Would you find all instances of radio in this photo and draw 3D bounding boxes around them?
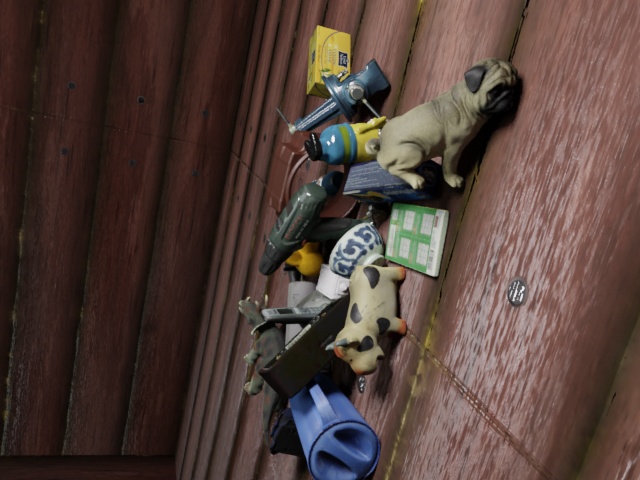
[{"bbox_3d":[-0.012,0.206,1.058,0.073,0.229,0.131,50,156,0],"label":"radio"}]

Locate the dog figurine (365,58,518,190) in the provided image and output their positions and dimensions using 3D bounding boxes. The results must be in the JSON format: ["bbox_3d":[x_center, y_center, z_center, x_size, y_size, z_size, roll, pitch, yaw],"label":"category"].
[{"bbox_3d":[0.170,-0.180,0.769,0.190,0.172,0.121,108,148,-46],"label":"dog figurine"}]

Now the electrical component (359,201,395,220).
[{"bbox_3d":[0.111,-0.085,1.067,0.078,0.045,0.102,116,154,-43],"label":"electrical component"}]

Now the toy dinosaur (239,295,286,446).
[{"bbox_3d":[-0.132,0.335,1.490,0.405,0.131,0.192,-109,32,-41],"label":"toy dinosaur"}]

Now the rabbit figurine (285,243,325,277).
[{"bbox_3d":[-0.031,0.013,1.308,0.122,0.162,0.173,29,128,57],"label":"rabbit figurine"}]

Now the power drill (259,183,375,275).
[{"bbox_3d":[-0.002,-0.003,1.117,0.086,0.207,0.231,-99,27,-54],"label":"power drill"}]

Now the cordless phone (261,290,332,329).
[{"bbox_3d":[-0.050,0.162,1.213,0.147,0.184,0.088,-138,54,-67],"label":"cordless phone"}]

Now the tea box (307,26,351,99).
[{"bbox_3d":[0.023,-0.451,1.380,0.068,0.098,0.169,141,132,-63],"label":"tea box"}]

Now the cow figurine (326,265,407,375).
[{"bbox_3d":[0.082,0.137,0.942,0.085,0.127,0.195,138,139,-66],"label":"cow figurine"}]

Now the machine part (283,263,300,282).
[{"bbox_3d":[-0.060,0.106,1.440,0.039,0.084,0.139,-22,71,41],"label":"machine part"}]

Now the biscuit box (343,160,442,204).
[{"bbox_3d":[0.125,-0.105,0.954,0.203,0.059,0.062,2,72,60],"label":"biscuit box"}]

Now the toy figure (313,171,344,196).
[{"bbox_3d":[0.018,-0.134,1.319,0.154,0.064,0.057,173,88,-69],"label":"toy figure"}]

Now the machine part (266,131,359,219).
[{"bbox_3d":[-0.003,-0.124,1.161,0.087,0.201,0.200,44,124,54],"label":"machine part"}]

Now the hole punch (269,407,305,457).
[{"bbox_3d":[-0.050,0.425,1.224,0.092,0.116,0.142,-92,21,-49],"label":"hole punch"}]

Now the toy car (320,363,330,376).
[{"bbox_3d":[-0.025,0.298,1.238,0.103,0.109,0.161,34,105,43],"label":"toy car"}]

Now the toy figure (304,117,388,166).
[{"bbox_3d":[0.065,-0.183,1.036,0.082,0.180,0.089,-153,51,-67],"label":"toy figure"}]

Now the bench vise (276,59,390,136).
[{"bbox_3d":[0.034,-0.296,1.174,0.241,0.128,0.224,-32,29,12],"label":"bench vise"}]

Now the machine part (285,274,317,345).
[{"bbox_3d":[-0.046,0.192,1.346,0.079,0.079,0.243,146,130,-64],"label":"machine part"}]
